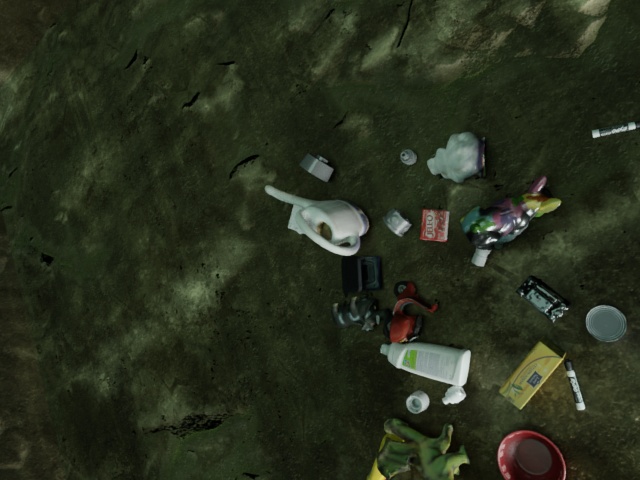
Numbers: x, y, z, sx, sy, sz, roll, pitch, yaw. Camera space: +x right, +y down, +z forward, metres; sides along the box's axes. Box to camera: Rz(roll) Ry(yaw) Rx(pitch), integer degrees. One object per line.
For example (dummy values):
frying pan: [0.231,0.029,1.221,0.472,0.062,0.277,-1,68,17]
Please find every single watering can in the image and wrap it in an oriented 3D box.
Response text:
watering can: [0.005,-0.079,1.574,0.352,0.226,0.102,43,127,26]

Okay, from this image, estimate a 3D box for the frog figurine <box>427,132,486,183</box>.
frog figurine: [0.374,-0.227,1.423,0.159,0.124,0.136,0,106,20]

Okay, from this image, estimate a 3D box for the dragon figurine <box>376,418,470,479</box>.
dragon figurine: [0.264,0.590,1.323,0.243,0.416,0.120,2,107,-7]
